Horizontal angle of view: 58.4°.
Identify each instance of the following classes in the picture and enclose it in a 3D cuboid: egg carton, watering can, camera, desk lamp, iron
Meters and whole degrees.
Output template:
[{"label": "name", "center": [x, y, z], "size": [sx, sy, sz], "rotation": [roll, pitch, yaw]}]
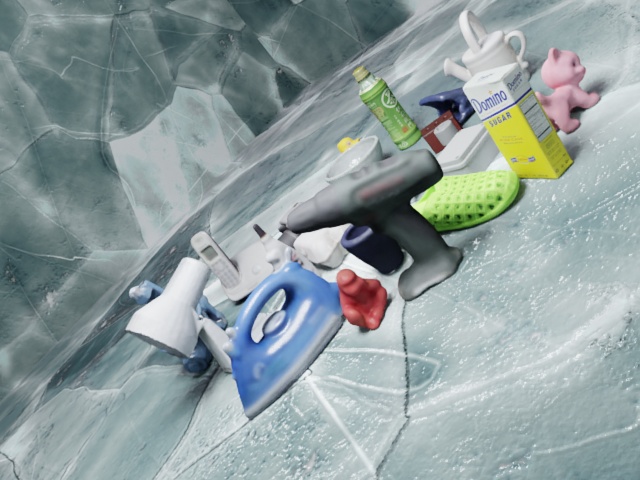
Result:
[{"label": "egg carton", "center": [0.011, 0.004, 1.168], "size": [0.107, 0.069, 0.150], "rotation": [-46, 19, -15]}, {"label": "watering can", "center": [0.345, -0.394, 1.215], "size": [0.172, 0.194, 0.101], "rotation": [-33, 20, 21]}, {"label": "camera", "center": [-0.058, -0.013, 1.291], "size": [0.137, 0.101, 0.142], "rotation": [-48, 20, -19]}, {"label": "desk lamp", "center": [-0.214, 0.150, 1.051], "size": [0.117, 0.214, 0.203], "rotation": [-11, 35, 55]}, {"label": "iron", "center": [-0.076, 0.140, 0.919], "size": [0.259, 0.142, 0.118], "rotation": [-50, 21, -26]}]

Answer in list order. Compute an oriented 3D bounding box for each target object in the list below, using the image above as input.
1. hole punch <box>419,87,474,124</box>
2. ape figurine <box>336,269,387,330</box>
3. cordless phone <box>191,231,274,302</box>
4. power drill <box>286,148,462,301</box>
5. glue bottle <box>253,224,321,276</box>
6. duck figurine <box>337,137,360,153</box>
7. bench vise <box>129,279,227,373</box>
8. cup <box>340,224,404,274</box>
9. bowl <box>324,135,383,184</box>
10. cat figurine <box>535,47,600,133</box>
[{"label": "hole punch", "center": [0.294, -0.314, 1.298], "size": [0.101, 0.091, 0.108], "rotation": [-45, 19, -13]}, {"label": "ape figurine", "center": [0.057, 0.082, 0.867], "size": [0.078, 0.092, 0.076], "rotation": [-42, 19, -4]}, {"label": "cordless phone", "center": [-0.197, 0.037, 1.315], "size": [0.147, 0.185, 0.094], "rotation": [-36, 19, 14]}, {"label": "power drill", "center": [0.096, -0.017, 0.831], "size": [0.229, 0.209, 0.075], "rotation": [-35, 20, 15]}, {"label": "glue bottle", "center": [-0.070, 0.035, 1.093], "size": [0.037, 0.173, 0.078], "rotation": [-27, 23, 35]}, {"label": "duck figurine", "center": [0.081, -0.233, 1.539], "size": [0.104, 0.086, 0.077], "rotation": [-29, 22, 31]}, {"label": "bench vise", "center": [-0.307, 0.156, 1.208], "size": [0.121, 0.220, 0.207], "rotation": [-41, 19, 0]}, {"label": "cup", "center": [0.105, 0.000, 0.955], "size": [0.118, 0.095, 0.091], "rotation": [-44, 19, -8]}, {"label": "bowl", "center": [0.094, -0.176, 1.403], "size": [0.167, 0.075, 0.167], "rotation": [-36, 19, 15]}, {"label": "cat figurine", "center": [0.389, -0.253, 0.933], "size": [0.128, 0.118, 0.067], "rotation": [-48, 20, -21]}]
